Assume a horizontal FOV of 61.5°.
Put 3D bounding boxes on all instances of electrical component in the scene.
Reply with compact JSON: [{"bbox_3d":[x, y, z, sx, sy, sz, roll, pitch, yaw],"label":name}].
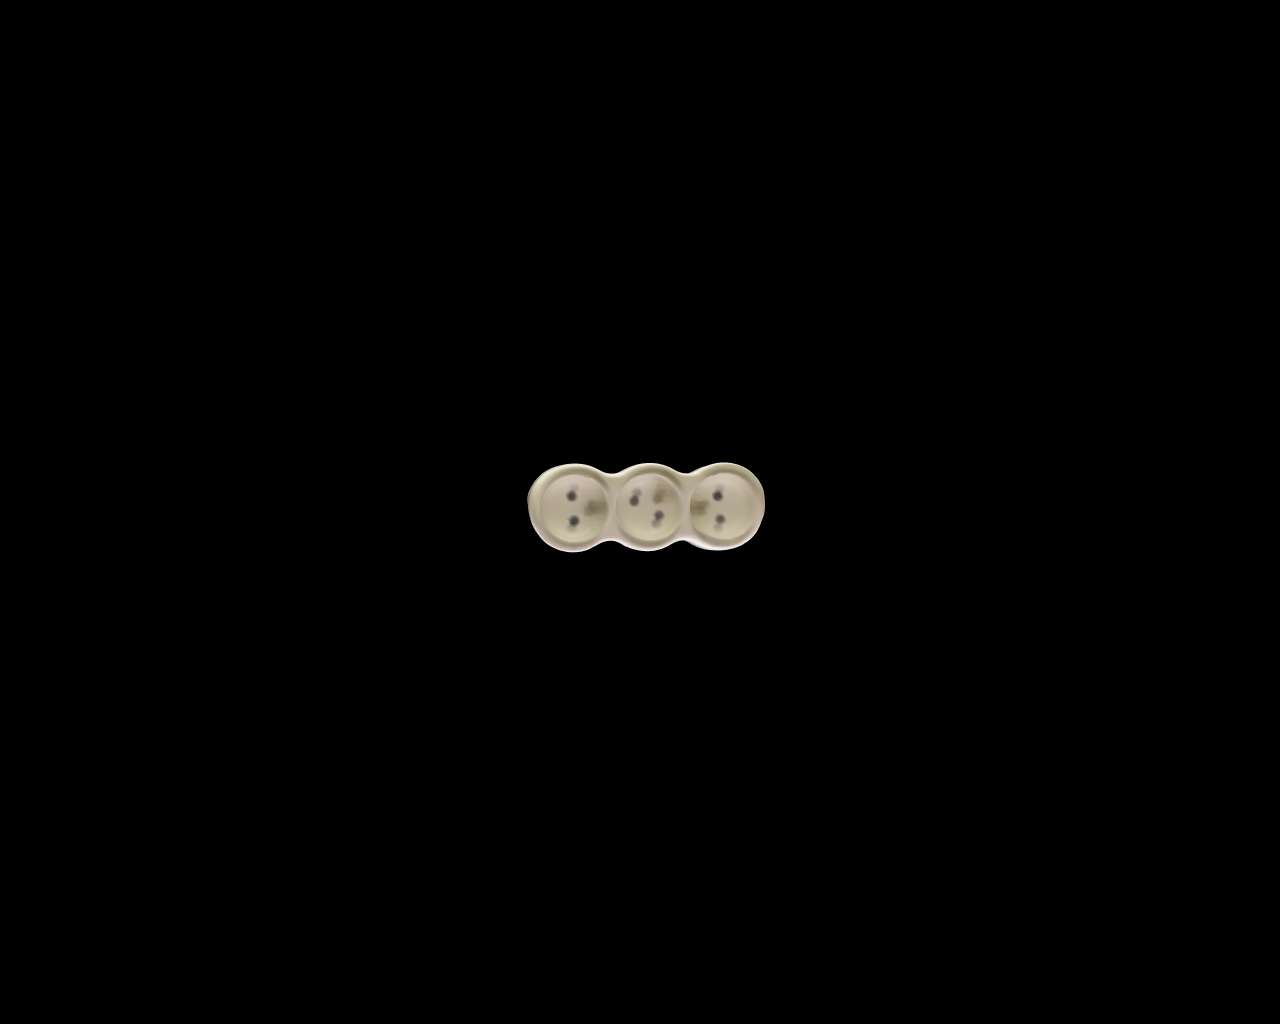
[{"bbox_3d":[0.001,-0.003,0.650,0.138,0.052,0.073,0,0,-9],"label":"electrical component"}]
